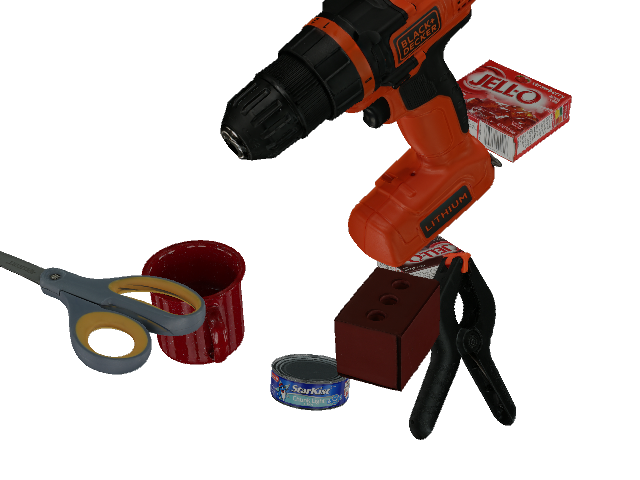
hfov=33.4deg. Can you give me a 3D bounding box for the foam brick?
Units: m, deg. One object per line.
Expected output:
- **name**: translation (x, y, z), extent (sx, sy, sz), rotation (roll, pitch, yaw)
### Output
- **foam brick**: translation (0.050, 0.064, 0.781), extent (0.053, 0.051, 0.078), rotation (12, 34, 24)

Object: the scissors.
- **scissors**: translation (-0.176, 0.041, 0.700), extent (0.202, 0.016, 0.096), rotation (9, 36, 13)

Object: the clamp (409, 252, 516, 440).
- **clamp**: translation (0.121, 0.099, 0.974), extent (0.120, 0.171, 0.039), rotation (-12, 2, -40)

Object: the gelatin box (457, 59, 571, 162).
- **gelatin box**: translation (0.149, -0.109, 0.881), extent (0.073, 0.030, 0.089), rotation (-35, 49, -27)

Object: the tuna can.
- **tuna can**: translation (-0.011, 0.151, 1.143), extent (0.086, 0.034, 0.086), rotation (5, 13, -1)

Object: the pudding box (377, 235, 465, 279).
- **pudding box**: translation (0.153, 0.034, 1.590), extent (0.113, 0.039, 0.090), rotation (-16, 25, -20)

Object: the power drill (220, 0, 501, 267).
- **power drill**: translation (0.036, -0.067, 0.640), extent (0.057, 0.184, 0.187), rotation (41, -17, 35)

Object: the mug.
- **mug**: translation (-0.107, 0.065, 0.967), extent (0.093, 0.081, 0.117), rotation (-17, 37, -20)
